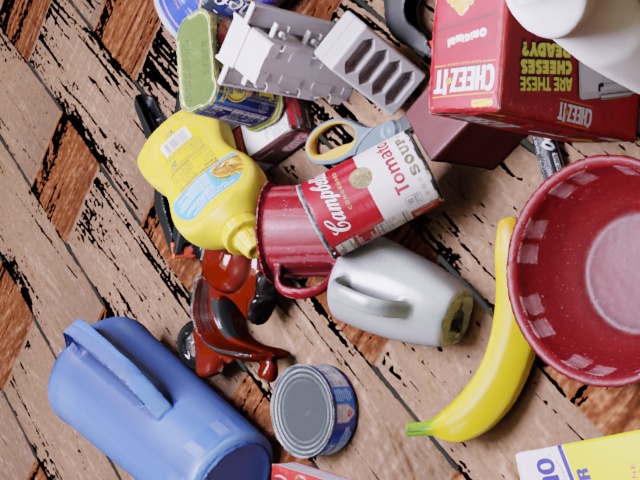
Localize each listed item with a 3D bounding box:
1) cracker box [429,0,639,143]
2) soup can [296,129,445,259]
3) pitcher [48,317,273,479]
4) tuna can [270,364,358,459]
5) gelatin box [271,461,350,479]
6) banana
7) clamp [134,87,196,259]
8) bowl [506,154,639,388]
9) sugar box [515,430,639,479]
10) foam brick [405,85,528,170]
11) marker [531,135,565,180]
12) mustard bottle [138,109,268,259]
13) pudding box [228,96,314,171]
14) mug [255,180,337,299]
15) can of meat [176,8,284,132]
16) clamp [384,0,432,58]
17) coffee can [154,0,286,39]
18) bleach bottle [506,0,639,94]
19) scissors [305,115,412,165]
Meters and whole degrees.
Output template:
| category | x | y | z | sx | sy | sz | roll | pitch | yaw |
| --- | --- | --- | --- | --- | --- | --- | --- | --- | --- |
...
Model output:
| category | x | y | z | sx | sy | sz | roll | pitch | yaw |
| --- | --- | --- | --- | --- | --- | --- | --- | --- | --- |
| cracker box | 0.157 | -0.183 | 0.749 | 0.072 | 0.163 | 0.214 | 4 | 89 | 49 |
| soup can | 0.041 | -0.037 | 0.861 | 0.102 | 0.068 | 0.068 | -27 | 63 | 6 |
| pitcher | -0.164 | 0.179 | 1.078 | 0.243 | 0.148 | 0.145 | 29 | 108 | 40 |
| tuna can | -0.006 | 0.157 | 0.987 | 0.086 | 0.033 | 0.086 | -5 | 84 | 46 |
| gelatin box | -0.010 | 0.250 | 0.987 | 0.089 | 0.030 | 0.073 | 5 | 90 | 46 |
| banana | 0.134 | 0.082 | 0.829 | 0.069 | 0.037 | 0.198 | 23 | 101 | 2 |
| clamp | -0.152 | -0.087 | 1.145 | 0.165 | 0.036 | 0.210 | -29 | 67 | 58 |
| bowl | 0.212 | 0.022 | 0.753 | 0.162 | 0.055 | 0.162 | -5 | 83 | 46 |
| sugar box | 0.222 | 0.178 | 0.737 | 0.177 | 0.048 | 0.093 | -24 | 70 | 42 |
| foam brick | 0.117 | -0.094 | 0.846 | 0.051 | 0.078 | 0.053 | -48 | 55 | 34 |
| marker | 0.173 | -0.083 | 0.829 | 0.020 | 0.020 | 0.121 | -28 | 67 | 42 |
| mustard bottle | -0.100 | -0.046 | 1.005 | 0.096 | 0.058 | 0.192 | -40 | 48 | 3 |
| pudding box | -0.061 | -0.121 | 1.064 | 0.114 | 0.039 | 0.090 | -30 | 64 | 39 |
| mug | -0.006 | 0.001 | 0.939 | 0.082 | 0.093 | 0.117 | -1 | 50 | 16 |
| can of meat | -0.086 | -0.161 | 1.007 | 0.058 | 0.083 | 0.102 | -19 | 71 | 42 |
| clamp | 0.074 | -0.226 | 0.929 | 0.120 | 0.039 | 0.171 | -23 | 70 | 43 |
| coffee can | -0.083 | -0.260 | 1.052 | 0.141 | 0.102 | 0.103 | -33 | 64 | 40 |
| bleach bottle | 0.191 | -0.131 | 0.646 | 0.068 | 0.250 | 0.102 | -36 | 62 | 39 |
| scissors | 0.059 | -0.076 | 0.950 | 0.202 | 0.016 | 0.096 | -2 | 87 | 47 |
